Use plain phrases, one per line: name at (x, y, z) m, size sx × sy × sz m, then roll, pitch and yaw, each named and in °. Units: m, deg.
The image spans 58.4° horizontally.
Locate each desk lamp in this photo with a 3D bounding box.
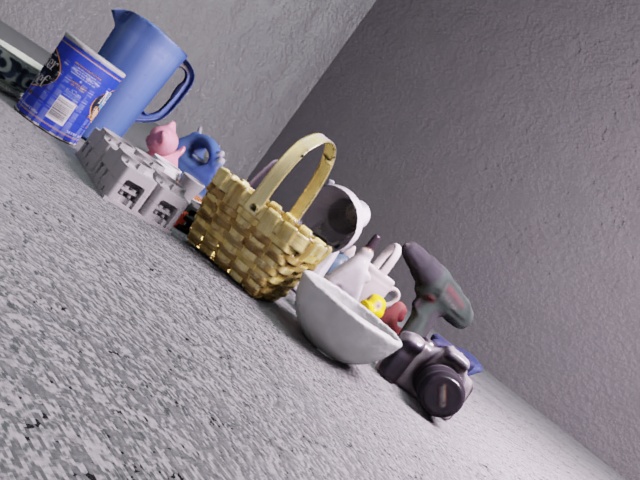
desk lamp at (0.010, 0.004, 1.075) m, size 0.117 × 0.213 × 0.204 m, roll 37°, pitch 2°, yaw 16°

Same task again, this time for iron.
iron at (-0.281, -0.181, 1.354) m, size 0.119 × 0.141 × 0.257 m, roll 34°, pitch 3°, yaw -43°

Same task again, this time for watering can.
watering can at (0.121, 0.083, 1.356) m, size 0.173 × 0.194 × 0.100 m, roll 35°, pitch 3°, yaw -30°

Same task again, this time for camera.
camera at (0.170, 0.203, 0.867) m, size 0.143 × 0.101 × 0.137 m, roll 37°, pitch 2°, yaw 5°

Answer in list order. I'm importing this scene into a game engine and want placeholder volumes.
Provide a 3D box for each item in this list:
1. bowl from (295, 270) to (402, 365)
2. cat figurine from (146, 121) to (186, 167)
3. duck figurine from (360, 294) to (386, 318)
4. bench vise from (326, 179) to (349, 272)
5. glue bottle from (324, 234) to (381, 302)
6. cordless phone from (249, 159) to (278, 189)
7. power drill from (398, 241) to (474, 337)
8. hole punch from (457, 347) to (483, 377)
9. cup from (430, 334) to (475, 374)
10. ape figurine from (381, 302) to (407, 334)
bowl at (0.025, 0.117, 0.776) m, size 0.167 × 0.074 × 0.167 m, roll 36°, pitch 2°, yaw -1°
cat figurine at (-0.331, -0.195, 1.225) m, size 0.067 × 0.117 × 0.128 m, roll 37°, pitch 2°, yaw 19°
duck figurine at (0.094, 0.144, 1.093) m, size 0.077 × 0.086 × 0.105 m, roll 38°, pitch 3°, yaw 34°
bench vise at (0.010, -0.011, 1.282) m, size 0.208 × 0.219 × 0.121 m, roll 36°, pitch 2°, yaw -15°
glue bottle at (0.044, 0.063, 0.912) m, size 0.078 × 0.173 × 0.037 m, roll 35°, pitch 2°, yaw -19°
cordless phone at (-0.156, -0.110, 1.254) m, size 0.094 × 0.185 × 0.147 m, roll 36°, pitch 2°, yaw -2°
power drill at (0.195, 0.140, 1.144) m, size 0.230 × 0.208 × 0.075 m, roll 35°, pitch 3°, yaw -26°
hole punch at (0.281, 0.271, 1.241) m, size 0.101 × 0.091 × 0.108 m, roll 35°, pitch 3°, yaw -28°
cup at (0.208, 0.226, 1.021) m, size 0.118 × 0.095 × 0.091 m, roll 34°, pitch 3°, yaw -46°
ape figurine at (0.159, 0.179, 1.271) m, size 0.076 × 0.092 × 0.077 m, roll 36°, pitch 2°, yaw -18°
